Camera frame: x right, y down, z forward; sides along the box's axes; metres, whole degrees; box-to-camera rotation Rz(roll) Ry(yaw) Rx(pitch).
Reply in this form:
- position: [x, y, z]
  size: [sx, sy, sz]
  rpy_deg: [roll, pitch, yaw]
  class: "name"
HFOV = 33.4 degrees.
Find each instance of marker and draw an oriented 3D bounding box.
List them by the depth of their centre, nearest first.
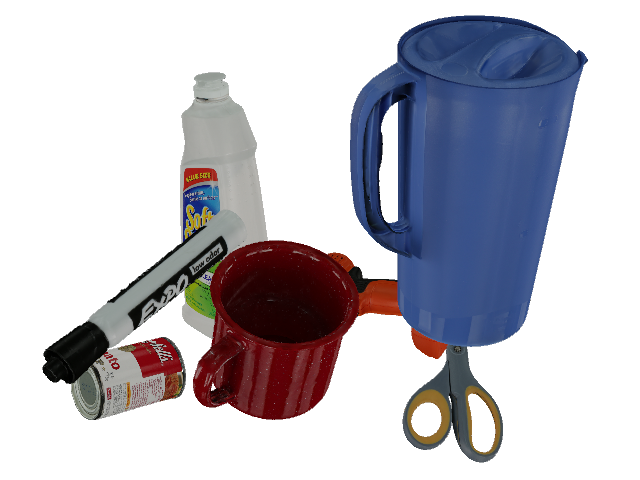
- position: [-0.078, 0.024, 0.485]
  size: [0.020, 0.020, 0.120]
  rpy_deg: [0, 32, 45]
  class: "marker"

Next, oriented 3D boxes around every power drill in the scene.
- position: [0.047, 0.073, 1.128]
  size: [0.188, 0.057, 0.184]
  rpy_deg: [10, 29, 23]
  class: "power drill"

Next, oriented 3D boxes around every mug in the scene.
- position: [-0.035, 0.066, 0.678]
  size: [0.093, 0.082, 0.117]
  rpy_deg: [34, 47, 22]
  class: "mug"

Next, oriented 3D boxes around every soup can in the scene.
- position: [-0.202, 0.144, 1.117]
  size: [0.102, 0.068, 0.069]
  rpy_deg: [-11, 7, -40]
  class: "soup can"

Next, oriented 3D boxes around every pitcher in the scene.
- position: [0.109, -0.039, 0.821]
  size: [0.149, 0.243, 0.144]
  rpy_deg: [12, 34, 16]
  class: "pitcher"

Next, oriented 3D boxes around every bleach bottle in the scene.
- position: [-0.094, -0.031, 0.987]
  size: [0.067, 0.251, 0.103]
  rpy_deg: [-22, 30, -34]
  class: "bleach bottle"

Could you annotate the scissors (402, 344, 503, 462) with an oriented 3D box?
- position: [0.107, 0.111, 0.972]
  size: [0.096, 0.202, 0.016]
  rpy_deg: [-9, -35, -9]
  class: "scissors"
